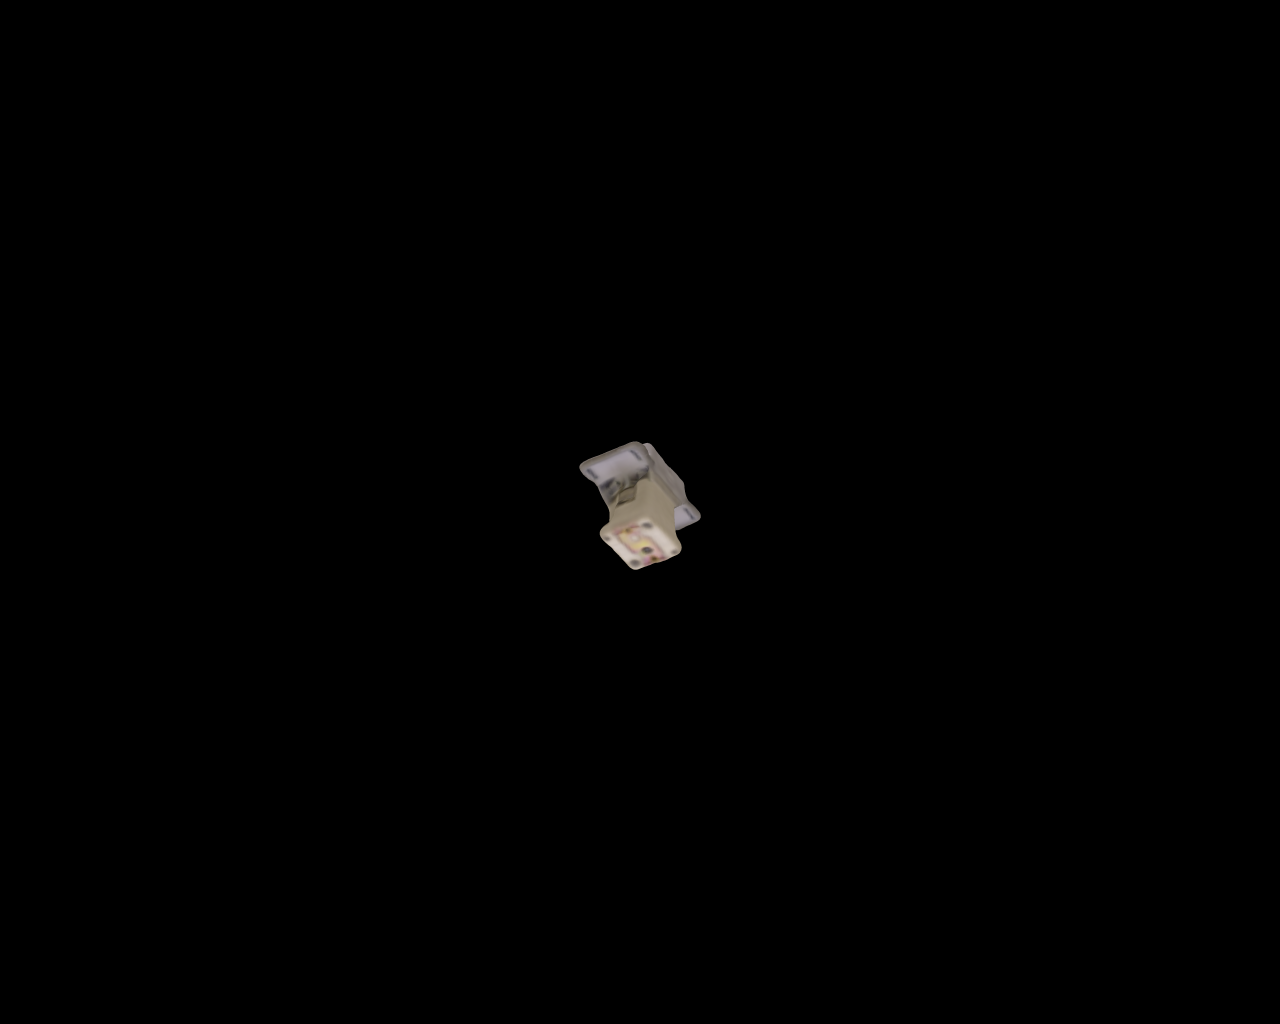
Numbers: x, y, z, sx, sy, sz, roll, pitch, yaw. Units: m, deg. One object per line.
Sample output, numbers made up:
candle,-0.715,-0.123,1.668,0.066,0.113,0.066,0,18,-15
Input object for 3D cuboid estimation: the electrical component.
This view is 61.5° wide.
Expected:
electrical component,0.001,-0.003,0.650,0.042,0.064,0.081,-22,-45,24
